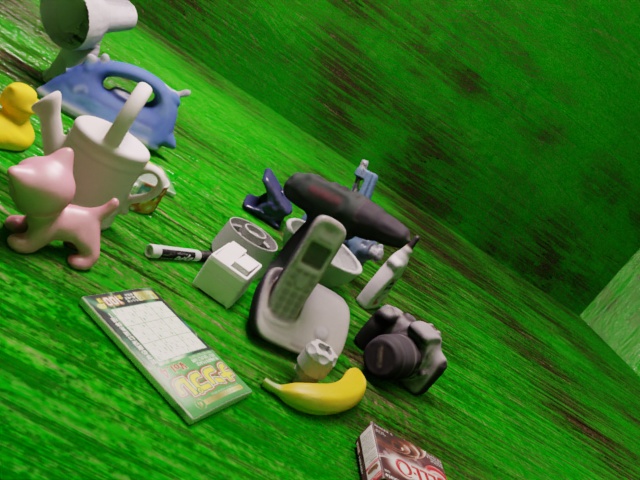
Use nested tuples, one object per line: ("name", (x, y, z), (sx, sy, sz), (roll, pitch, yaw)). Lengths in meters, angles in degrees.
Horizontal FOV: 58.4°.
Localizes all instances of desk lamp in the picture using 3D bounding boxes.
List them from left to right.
("desk lamp", (-0.453, -0.383, 1.110), (0.118, 0.213, 0.204), (37, 15, 8))

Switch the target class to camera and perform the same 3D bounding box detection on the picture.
("camera", (0.121, 0.164, 0.902), (0.142, 0.100, 0.137), (44, 17, 30))

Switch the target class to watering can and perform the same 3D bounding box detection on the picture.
("watering can", (-0.276, -0.119, 0.727), (0.173, 0.194, 0.100), (23, 19, -39))

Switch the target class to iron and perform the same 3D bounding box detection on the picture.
("iron", (-0.378, -0.276, 1.085), (0.259, 0.141, 0.118), (23, 19, -39))

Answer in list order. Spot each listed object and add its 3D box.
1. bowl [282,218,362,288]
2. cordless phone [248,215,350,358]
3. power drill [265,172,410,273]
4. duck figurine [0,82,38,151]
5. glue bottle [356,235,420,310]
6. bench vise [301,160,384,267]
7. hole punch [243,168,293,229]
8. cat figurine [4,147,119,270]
("bowl", (-0.008, 0.037, 1.062), (0.168, 0.074, 0.167), (33, 15, -10))
("cordless phone", (0.000, 0.066, 0.776), (0.148, 0.185, 0.094), (27, 17, -29))
("power drill", (0.009, 0.003, 0.942), (0.229, 0.208, 0.076), (41, 16, 21))
("duck figurine", (-0.426, -0.176, 0.786), (0.077, 0.086, 0.105), (37, 15, 6))
("glue bottle", (0.140, 0.060, 1.120), (0.037, 0.173, 0.078), (40, 16, 18))
("bench vise", (0.078, -0.047, 1.224), (0.207, 0.219, 0.122), (40, 16, 16))
("hole punch", (-0.099, -0.091, 1.224), (0.101, 0.091, 0.108), (32, 15, -12))
("cat figurine", (-0.283, -0.041, 0.621), (0.128, 0.117, 0.067), (22, 20, -41))
